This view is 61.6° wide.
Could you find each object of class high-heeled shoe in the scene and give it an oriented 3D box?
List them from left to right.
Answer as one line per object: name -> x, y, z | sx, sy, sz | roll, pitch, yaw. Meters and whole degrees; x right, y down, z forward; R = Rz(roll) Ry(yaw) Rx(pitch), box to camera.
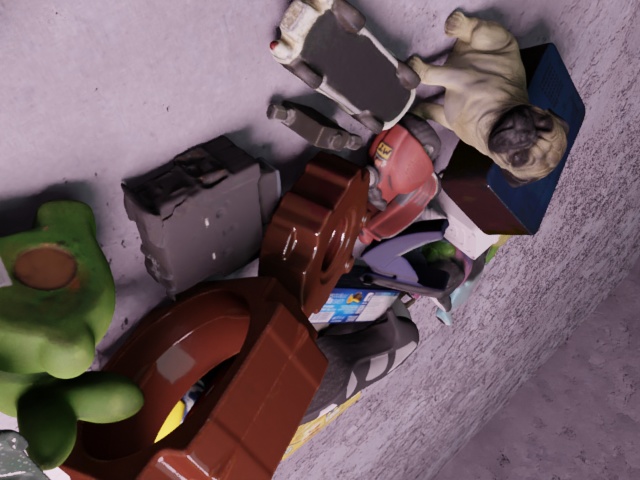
high-heeled shoe -> 0.040, 0.185, 0.740 | 0.249, 0.086, 0.145 | -38, 144, -14

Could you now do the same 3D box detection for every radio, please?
radio -> 0.255, -0.124, 0.689 | 0.131, 0.073, 0.229 | 41, 69, -32

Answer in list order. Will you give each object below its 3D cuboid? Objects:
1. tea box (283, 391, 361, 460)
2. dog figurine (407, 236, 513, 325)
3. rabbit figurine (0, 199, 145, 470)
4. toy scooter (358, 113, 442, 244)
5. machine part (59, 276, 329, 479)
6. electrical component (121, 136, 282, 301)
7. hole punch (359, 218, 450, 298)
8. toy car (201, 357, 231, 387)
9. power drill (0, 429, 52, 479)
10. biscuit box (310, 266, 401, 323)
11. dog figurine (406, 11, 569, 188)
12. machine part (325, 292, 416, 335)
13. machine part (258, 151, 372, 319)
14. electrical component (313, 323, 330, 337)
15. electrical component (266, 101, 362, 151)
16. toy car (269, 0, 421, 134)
tea box -> -0.016, 0.255, 0.853 | 0.170, 0.068, 0.098 | -29, 142, -27
dog figurine -> 0.229, 0.013, 0.876 | 0.219, 0.109, 0.191 | -48, 145, -12
rabbit figurine -> -0.200, 0.078, 0.397 | 0.121, 0.159, 0.170 | -30, 159, -44
toy scooter -> 0.088, -0.062, 0.654 | 0.135, 0.075, 0.183 | -44, 151, -4
machine part -> -0.107, 0.131, 0.459 | 0.087, 0.202, 0.201 | 54, 48, -25
electrical component -> -0.097, -0.023, 0.482 | 0.134, 0.058, 0.114 | -32, 145, -26
hole punch -> 0.117, 0.015, 0.717 | 0.142, 0.116, 0.092 | -38, 134, -68
toy car -> -0.091, 0.183, 0.703 | 0.089, 0.053, 0.201 | -34, 143, -10
power drill -> -0.252, 0.144, 0.337 | 0.086, 0.208, 0.231 | -48, 142, -37
biscuit box -> 0.028, 0.072, 0.725 | 0.202, 0.063, 0.059 | 10, 115, -54
dog figurine -> 0.209, -0.157, 0.592 | 0.172, 0.191, 0.121 | -48, 148, -5
machine part -> 0.058, 0.152, 0.828 | 0.243, 0.079, 0.079 | -33, 144, -26
machine part -> -0.001, -0.002, 0.565 | 0.179, 0.056, 0.179 | -57, 161, -32
electrical component -> -0.029, 0.124, 0.727 | 0.102, 0.045, 0.078 | 9, 107, -55
electrical component -> -0.005, -0.105, 0.502 | 0.094, 0.063, 0.021 | 1, 122, -50
toy car -> 0.029, -0.159, 0.499 | 0.073, 0.056, 0.201 | -51, 147, 14
